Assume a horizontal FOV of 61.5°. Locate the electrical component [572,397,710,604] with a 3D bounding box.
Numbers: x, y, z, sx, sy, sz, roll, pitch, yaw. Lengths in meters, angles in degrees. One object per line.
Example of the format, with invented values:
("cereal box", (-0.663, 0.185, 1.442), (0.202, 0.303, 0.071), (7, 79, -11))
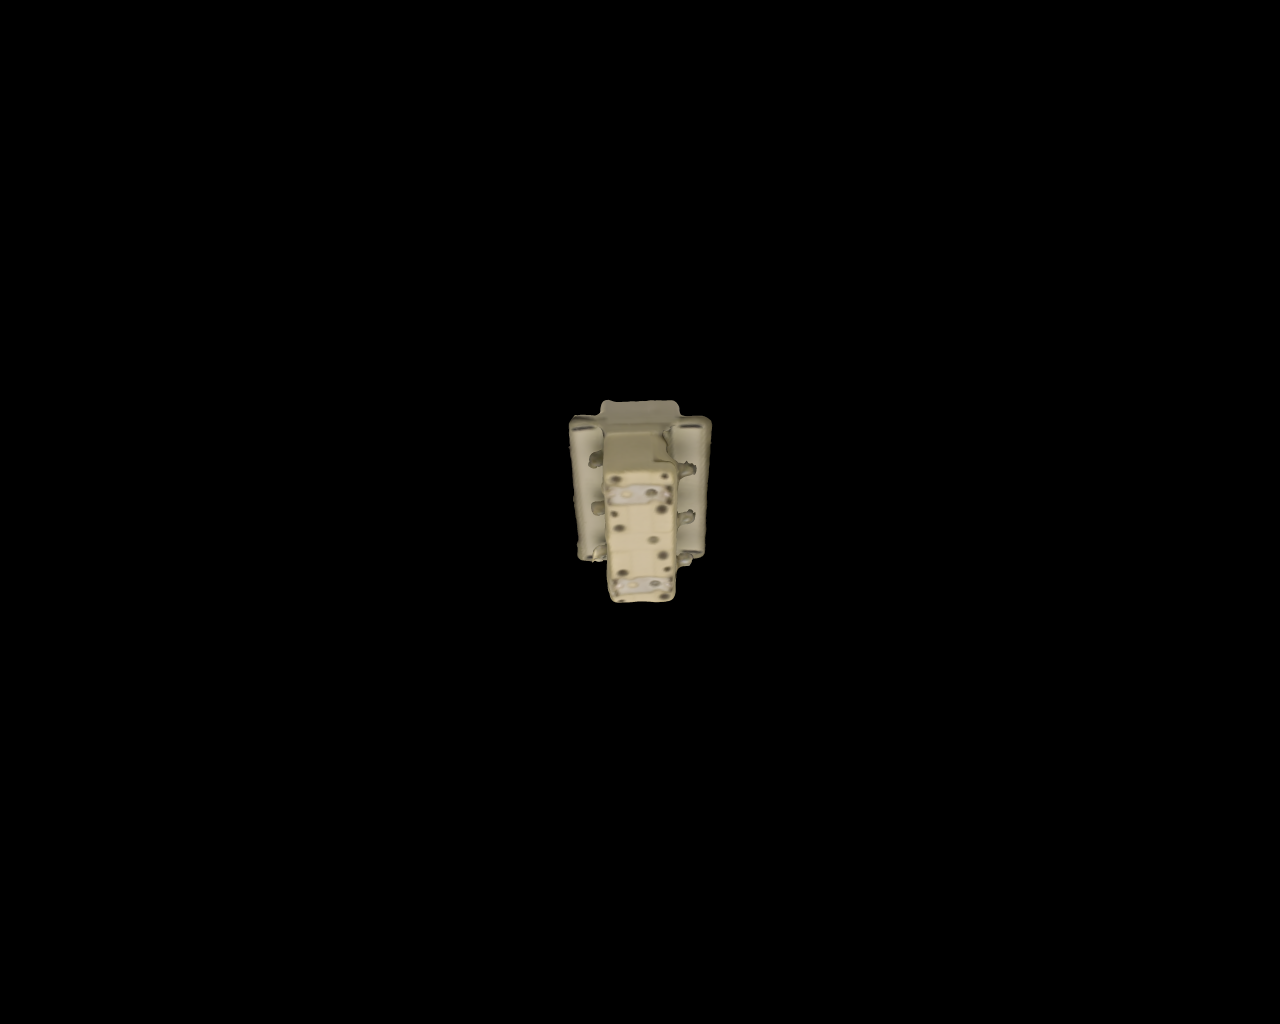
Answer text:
("electrical component", (0.001, -0.003, 0.650), (0.079, 0.063, 0.121), (0, -43, 0))
